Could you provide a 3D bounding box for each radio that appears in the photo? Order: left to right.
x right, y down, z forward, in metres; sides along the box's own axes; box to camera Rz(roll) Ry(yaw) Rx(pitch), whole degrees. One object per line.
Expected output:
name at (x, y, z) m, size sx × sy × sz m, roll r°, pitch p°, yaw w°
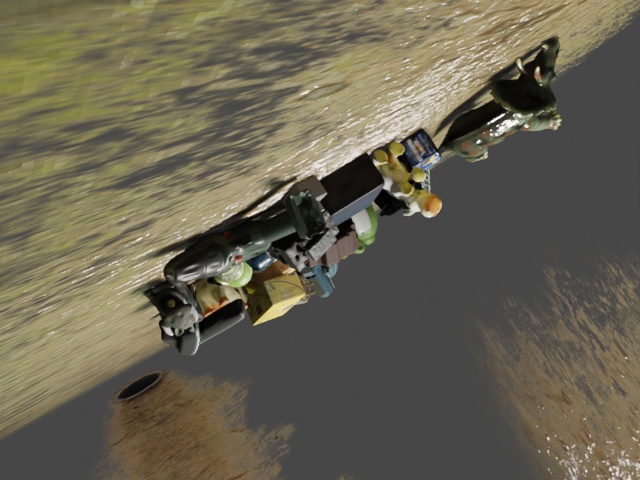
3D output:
radio at (0.047, -0.087, 1.090) m, size 0.131 × 0.073 × 0.229 m, roll -31°, pitch 174°, yaw -6°

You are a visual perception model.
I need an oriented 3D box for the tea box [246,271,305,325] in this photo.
tea box at (-0.117, 0.149, 1.353) m, size 0.098 × 0.068 × 0.169 m, roll -17°, pitch 163°, yaw -29°

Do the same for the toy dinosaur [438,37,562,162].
toy dinosaur at (0.352, -0.245, 1.138) m, size 0.192 × 0.131 × 0.405 m, roll -4°, pitch 160°, yaw -40°

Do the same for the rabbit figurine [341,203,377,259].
rabbit figurine at (0.062, -0.031, 1.439) m, size 0.170 × 0.159 × 0.121 m, roll -8°, pitch 170°, yaw -40°

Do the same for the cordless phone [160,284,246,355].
cordless phone at (-0.246, 0.147, 1.151) m, size 0.184 × 0.147 × 0.088 m, roll -29°, pitch 140°, yaw 14°

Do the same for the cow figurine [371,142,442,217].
cow figurine at (0.162, -0.105, 1.056) m, size 0.068 × 0.167 × 0.098 m, roll -37°, pitch 176°, yaw -20°

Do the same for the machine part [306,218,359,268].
machine part at (-0.003, -0.004, 1.225) m, size 0.179 × 0.056 × 0.179 m, roll -7°, pitch -152°, yaw 4°

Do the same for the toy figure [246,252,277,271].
toy figure at (-0.086, -0.007, 1.064) m, size 0.154 × 0.058 × 0.064 m, roll -48°, pitch 152°, yaw -20°

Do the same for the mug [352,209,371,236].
mug at (0.072, -0.058, 1.332) m, size 0.109 × 0.107 × 0.081 m, roll -30°, pitch 174°, yaw -45°

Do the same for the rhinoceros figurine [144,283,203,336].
rhinoceros figurine at (-0.274, 0.130, 1.018) m, size 0.073 × 0.112 × 0.190 m, roll -29°, pitch -177°, yaw -11°

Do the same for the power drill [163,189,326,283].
power drill at (-0.104, 0.000, 0.837) m, size 0.207 × 0.086 × 0.232 m, roll -29°, pitch 180°, yaw 24°

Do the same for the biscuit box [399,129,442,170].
biscuit box at (0.225, -0.194, 1.183) m, size 0.059 × 0.063 × 0.202 m, roll -33°, pitch 175°, yaw 17°

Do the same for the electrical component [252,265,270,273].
electrical component at (-0.130, 0.031, 1.219) m, size 0.045 × 0.078 × 0.102 m, roll 0°, pitch 152°, yaw -32°

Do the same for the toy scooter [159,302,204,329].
toy scooter at (-0.334, 0.186, 1.434) m, size 0.184 × 0.075 × 0.135 m, roll -29°, pitch 175°, yaw 1°

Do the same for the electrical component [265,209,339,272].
electrical component at (-0.035, -0.006, 0.981) m, size 0.115 × 0.058 × 0.134 m, roll -46°, pitch -146°, yaw -17°

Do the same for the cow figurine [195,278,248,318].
cow figurine at (-0.237, 0.128, 1.312) m, size 0.085 × 0.127 × 0.194 m, roll -35°, pitch 161°, yaw 10°

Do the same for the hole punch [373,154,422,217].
hole punch at (0.175, -0.131, 1.249) m, size 0.092 × 0.116 × 0.142 m, roll -39°, pitch -179°, yaw -42°

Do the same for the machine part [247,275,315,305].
machine part at (-0.114, 0.149, 1.493) m, size 0.243 × 0.079 × 0.079 m, roll -14°, pitch -174°, yaw 35°

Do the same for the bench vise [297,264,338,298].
bench vise at (-0.027, 0.045, 1.583) m, size 0.129 × 0.223 × 0.241 m, roll -30°, pitch -153°, yaw 28°
